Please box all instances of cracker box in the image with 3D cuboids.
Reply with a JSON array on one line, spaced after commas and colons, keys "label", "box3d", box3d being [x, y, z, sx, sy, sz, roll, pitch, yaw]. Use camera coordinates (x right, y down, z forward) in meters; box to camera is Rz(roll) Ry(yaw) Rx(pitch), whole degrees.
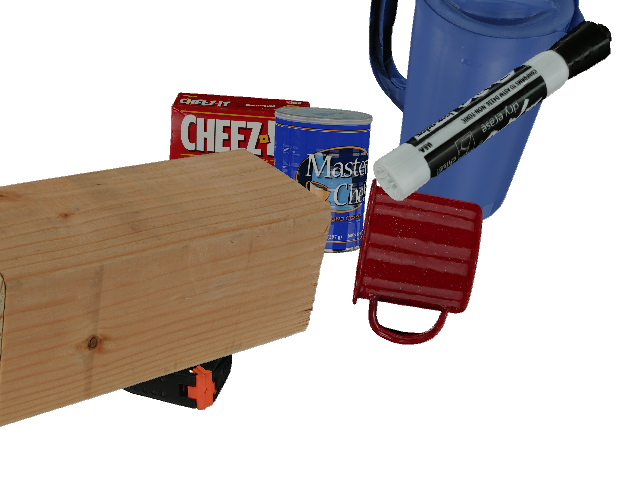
[{"label": "cracker box", "box3d": [-0.102, -0.066, 1.315, 0.164, 0.214, 0.072, 4, 22, 0]}]

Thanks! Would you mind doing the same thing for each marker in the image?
[{"label": "marker", "box3d": [0.074, -0.056, 0.441, 0.121, 0.020, 0.020, -35, 11, -16]}]

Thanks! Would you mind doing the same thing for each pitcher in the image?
[{"label": "pitcher", "box3d": [0.125, -0.134, 0.947, 0.145, 0.149, 0.243, -9, -39, -14]}]

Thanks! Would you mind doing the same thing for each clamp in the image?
[{"label": "clamp", "box3d": [-0.123, 0.088, 0.871, 0.164, 0.036, 0.210, -11, 16, -32]}]

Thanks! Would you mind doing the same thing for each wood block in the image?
[{"label": "wood block", "box3d": [-0.104, 0.018, 0.595, 0.205, 0.091, 0.090, -14, 36, -41]}]

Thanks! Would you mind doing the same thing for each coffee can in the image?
[{"label": "coffee can", "box3d": [-0.001, -0.066, 1.133, 0.103, 0.140, 0.103, 4, 12, -1]}]

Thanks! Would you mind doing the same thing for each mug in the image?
[{"label": "mug", "box3d": [0.068, 0.018, 0.768, 0.081, 0.117, 0.093, 9, -21, 4]}]
